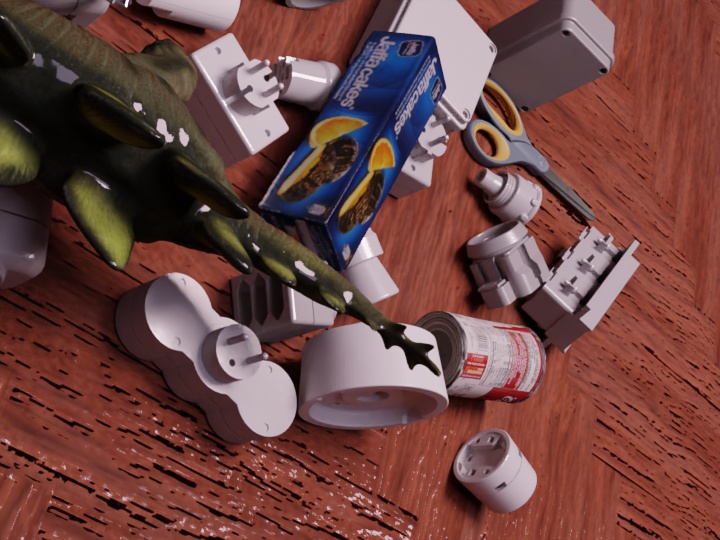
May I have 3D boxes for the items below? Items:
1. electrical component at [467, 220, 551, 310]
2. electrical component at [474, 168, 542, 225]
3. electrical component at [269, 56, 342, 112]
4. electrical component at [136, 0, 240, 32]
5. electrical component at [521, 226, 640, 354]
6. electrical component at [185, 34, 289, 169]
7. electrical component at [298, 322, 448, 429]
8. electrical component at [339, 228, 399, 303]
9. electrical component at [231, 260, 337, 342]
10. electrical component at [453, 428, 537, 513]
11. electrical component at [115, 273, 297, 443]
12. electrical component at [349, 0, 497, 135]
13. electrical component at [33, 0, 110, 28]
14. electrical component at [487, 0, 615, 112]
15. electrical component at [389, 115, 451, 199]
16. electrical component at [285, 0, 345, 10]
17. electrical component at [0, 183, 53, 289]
[{"bbox_3d":[0.130,-0.008,0.960,0.078,0.058,0.057,-35,104,-45],"label":"electrical component"},{"bbox_3d":[0.134,-0.071,0.996,0.062,0.048,0.048,32,56,-25],"label":"electrical component"},{"bbox_3d":[-0.044,-0.148,0.851,0.046,0.040,0.040,6,72,-37],"label":"electrical component"},{"bbox_3d":[-0.132,-0.203,0.780,0.081,0.043,0.043,5,73,-43],"label":"electrical component"},{"bbox_3d":[0.208,0.014,1.021,0.063,0.078,0.121,44,47,4],"label":"electrical component"},{"bbox_3d":[-0.085,-0.128,0.778,0.047,0.076,0.083,-43,106,-44],"label":"electrical component"},{"bbox_3d":[0.008,0.072,0.781,0.108,0.108,0.060,18,58,-40],"label":"electrical component"},{"bbox_3d":[0.000,0.000,0.840,0.045,0.045,0.055,-22,90,-46],"label":"electrical component"},{"bbox_3d":[-0.042,0.023,0.775,0.077,0.066,0.047,6,72,-43],"label":"electrical component"},{"bbox_3d":[0.113,0.167,0.886,0.047,0.055,0.055,50,48,-26],"label":"electrical component"},{"bbox_3d":[-0.090,0.057,0.711,0.138,0.074,0.052,48,49,-22],"label":"electrical component"},{"bbox_3d":[0.058,-0.188,0.951,0.109,0.056,0.108,43,51,-26],"label":"electrical component"},{"bbox_3d":[-0.208,-0.209,0.701,0.059,0.054,0.095,-6,81,-45],"label":"electrical component"},{"bbox_3d":[0.181,-0.211,1.039,0.078,0.113,0.057,35,51,-31],"label":"electrical component"},{"bbox_3d":[0.046,-0.107,0.897,0.047,0.077,0.065,27,59,-36],"label":"electrical component"},{"bbox_3d":[-0.007,-0.266,0.847,0.089,0.150,0.061,-5,78,-45],"label":"electrical component"},{"bbox_3d":[-0.230,-0.025,0.617,0.095,0.054,0.059,19,63,-39],"label":"electrical component"}]
